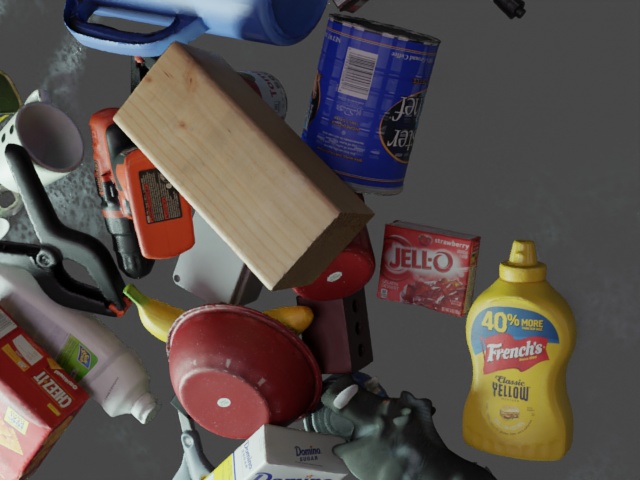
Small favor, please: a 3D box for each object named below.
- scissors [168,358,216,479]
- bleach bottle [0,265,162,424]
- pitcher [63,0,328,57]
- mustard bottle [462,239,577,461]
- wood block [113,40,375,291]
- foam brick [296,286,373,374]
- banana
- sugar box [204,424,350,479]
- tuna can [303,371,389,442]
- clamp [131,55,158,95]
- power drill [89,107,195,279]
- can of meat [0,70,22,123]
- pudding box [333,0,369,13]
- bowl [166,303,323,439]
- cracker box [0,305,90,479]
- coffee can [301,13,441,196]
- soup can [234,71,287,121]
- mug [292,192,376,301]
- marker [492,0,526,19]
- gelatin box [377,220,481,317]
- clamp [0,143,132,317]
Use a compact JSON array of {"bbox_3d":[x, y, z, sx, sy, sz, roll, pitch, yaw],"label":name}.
[{"bbox_3d":[-0.152,0.231,1.166,0.096,0.016,0.202,-28,85,28],"label":"scissors"},{"bbox_3d":[-0.281,0.122,1.190,0.251,0.068,0.103,37,117,15],"label":"bleach bottle"},{"bbox_3d":[-0.119,-0.244,0.981,0.243,0.144,0.149,20,116,31],"label":"pitcher"},{"bbox_3d":[0.178,0.095,0.947,0.096,0.058,0.192,6,101,28],"label":"mustard bottle"},{"bbox_3d":[-0.065,-0.062,0.905,0.206,0.090,0.090,46,107,14],"label":"wood block"},{"bbox_3d":[0.015,0.086,1.034,0.051,0.052,0.078,-4,98,28],"label":"foam brick"},{"bbox_3d":[-0.097,0.083,1.038,0.198,0.037,0.069,5,143,17],"label":"banana"},{"bbox_3d":[-0.055,0.242,1.049,0.176,0.093,0.048,-46,39,44],"label":"sugar box"},{"bbox_3d":[0.027,0.174,1.053,0.086,0.033,0.086,5,100,26],"label":"tuna can"},{"bbox_3d":[-0.141,-0.123,1.086,0.120,0.039,0.171,-17,92,32],"label":"clamp"},{"bbox_3d":[-0.180,-0.035,1.060,0.188,0.057,0.184,22,125,63],"label":"power drill"},{"bbox_3d":[-0.398,-0.144,1.183,0.084,0.101,0.057,-31,83,30],"label":"can of meat"},{"bbox_3d":[0.028,-0.279,0.974,0.090,0.039,0.113,-34,80,29],"label":"pudding box"},{"bbox_3d":[-0.081,0.138,1.016,0.162,0.055,0.162,11,129,13],"label":"bowl"},{"bbox_3d":[-0.368,0.183,1.193,0.164,0.072,0.214,44,133,3],"label":"cracker box"},{"bbox_3d":[0.041,-0.122,0.957,0.103,0.102,0.140,20,107,23],"label":"coffee can"},{"bbox_3d":[-0.083,-0.128,1.020,0.069,0.102,0.068,5,101,27],"label":"soup can"},{"bbox_3d":[-0.006,0.001,0.981,0.093,0.117,0.081,119,148,-43],"label":"mug"},{"bbox_3d":[0.133,-0.236,0.937,0.121,0.020,0.020,44,115,14],"label":"marker"},{"bbox_3d":[0.100,0.026,0.992,0.089,0.030,0.073,12,104,25],"label":"gelatin box"},{"bbox_3d":[-0.285,0.004,1.132,0.210,0.036,0.165,33,122,-4],"label":"clamp"}]
